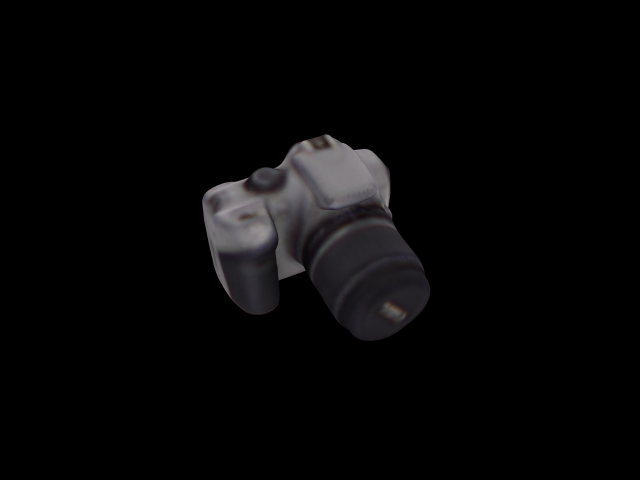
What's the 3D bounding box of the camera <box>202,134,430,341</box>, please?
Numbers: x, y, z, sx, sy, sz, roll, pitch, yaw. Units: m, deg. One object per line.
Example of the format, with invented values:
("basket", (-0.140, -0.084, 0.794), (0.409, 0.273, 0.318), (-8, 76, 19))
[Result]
("camera", (0.004, 0.001, 0.400), (0.143, 0.101, 0.136), (-20, 50, -17))
